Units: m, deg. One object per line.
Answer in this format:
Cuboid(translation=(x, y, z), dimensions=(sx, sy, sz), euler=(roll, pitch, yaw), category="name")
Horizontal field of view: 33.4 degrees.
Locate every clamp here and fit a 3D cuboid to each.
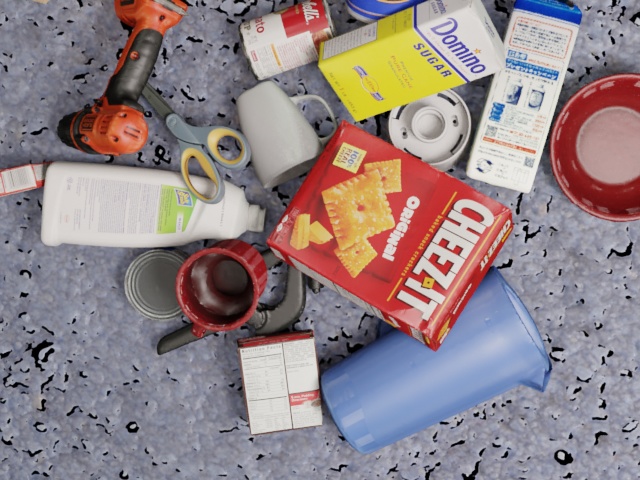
Cuboid(translation=(-0.070, 0.096, 1.249), dimensions=(0.164, 0.036, 0.210), euler=(36, 101, -4), category="clamp")

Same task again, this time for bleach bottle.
Cuboid(translation=(-0.188, -0.030, 1.230), dimensions=(0.251, 0.068, 0.102), euler=(7, 99, 2), category="bleach bottle")

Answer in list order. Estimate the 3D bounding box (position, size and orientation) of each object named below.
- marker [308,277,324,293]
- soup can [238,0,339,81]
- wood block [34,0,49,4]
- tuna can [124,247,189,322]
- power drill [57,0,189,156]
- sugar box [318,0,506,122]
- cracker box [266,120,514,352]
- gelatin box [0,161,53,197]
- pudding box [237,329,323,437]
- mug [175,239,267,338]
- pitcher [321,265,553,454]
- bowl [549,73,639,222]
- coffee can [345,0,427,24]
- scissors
Cuboid(translation=(-0.008, 0.002, 1.239), dimensions=(0.020, 0.020, 0.121), euler=(-3, 97, 5), category="marker")
Cuboid(translation=(-0.032, -0.224, 1.187), dimensions=(0.102, 0.068, 0.068), euler=(-17, 96, 7), category="soup can")
Cuboid(translation=(-0.271, -0.367, 1.178), dimensions=(0.206, 0.090, 0.091), euler=(-41, 93, 8), category="wood block")
Cuboid(translation=(-0.184, 0.051, 1.254), dimensions=(0.086, 0.033, 0.086), euler=(1, 98, 5), category="tuna can")
Cuboid(translation=(-0.222, -0.183, 1.183), dimensions=(0.057, 0.185, 0.187), euler=(21, 84, -36), category="power drill")
Cuboid(translation=(0.096, -0.194, 1.122), dimensions=(0.176, 0.048, 0.093), euler=(-16, 136, 26), category="sugar box")
Cuboid(translation=(0.074, -0.007, 1.144), dimensions=(0.214, 0.072, 0.164), euler=(30, 81, 19), category="cracker box")
Cuboid(translation=(-0.359, -0.068, 1.234), dimensions=(0.089, 0.073, 0.030), euler=(-12, 95, 7), category="gelatin box")
Cuboid(translation=(-0.045, 0.163, 1.226), dimensions=(0.090, 0.039, 0.113), euler=(-7, 102, -3), category="pudding box")
Cuboid(translation=(-0.110, 0.056, 1.185), dimensions=(0.093, 0.081, 0.117), euler=(27, 105, 3), category="mug")
Cuboid(translation=(0.123, 0.132, 1.200), dimensions=(0.243, 0.149, 0.145), euler=(-30, 109, 11), category="pitcher")
Cuboid(translation=(0.331, -0.103, 1.177), dimensions=(0.162, 0.055, 0.162), euler=(1, 98, 5), category="bowl")
Cuboid(translation=(0.077, -0.310, 1.119), dimensions=(0.103, 0.102, 0.140), euler=(3, 131, 4), category="coffee can")
Cuboid(translation=(-0.144, -0.136, 1.199), dimensions=(0.096, 0.016, 0.202), euler=(-31, 74, 17), category="scissors")
